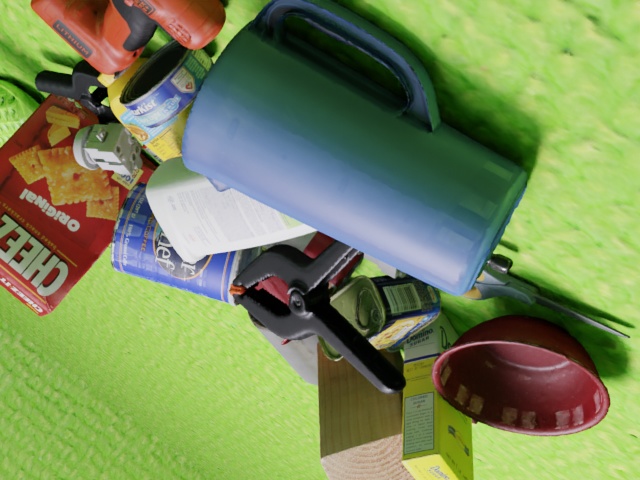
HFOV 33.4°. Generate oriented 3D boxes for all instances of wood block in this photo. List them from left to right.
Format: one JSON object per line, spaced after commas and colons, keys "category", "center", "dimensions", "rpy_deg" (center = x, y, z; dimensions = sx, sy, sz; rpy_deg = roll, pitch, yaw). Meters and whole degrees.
{"category": "wood block", "center": [0.053, 0.187, 1.139], "dimensions": [0.206, 0.090, 0.091], "rpy_deg": [-93, -18, -62]}

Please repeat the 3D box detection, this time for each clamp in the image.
{"category": "clamp", "center": [-0.243, -0.158, 1.130], "dimensions": [0.120, 0.039, 0.172], "rpy_deg": [32, 156, -12]}
{"category": "clamp", "center": [-0.004, 0.062, 1.001], "dimensions": [0.210, 0.036, 0.164], "rpy_deg": [-4, 101, 46]}

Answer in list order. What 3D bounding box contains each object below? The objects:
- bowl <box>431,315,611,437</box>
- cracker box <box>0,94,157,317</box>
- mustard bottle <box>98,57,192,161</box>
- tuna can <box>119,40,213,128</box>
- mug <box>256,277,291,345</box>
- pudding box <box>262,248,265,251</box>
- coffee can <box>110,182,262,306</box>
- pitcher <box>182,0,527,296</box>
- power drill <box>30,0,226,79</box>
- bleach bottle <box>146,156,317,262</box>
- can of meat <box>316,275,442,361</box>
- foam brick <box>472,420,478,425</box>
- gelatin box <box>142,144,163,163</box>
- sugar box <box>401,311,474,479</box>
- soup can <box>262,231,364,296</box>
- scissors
{"category": "bowl", "center": [0.186, 0.116, 0.977], "dimensions": [0.162, 0.055, 0.162], "rpy_deg": [13, 145, 9]}
{"category": "cracker box", "center": [-0.306, -0.046, 1.218], "dimensions": [0.164, 0.213, 0.072], "rpy_deg": [42, 159, -14]}
{"category": "mustard bottle", "center": [-0.145, -0.119, 1.032], "dimensions": [0.191, 0.058, 0.096], "rpy_deg": [43, 148, -16]}
{"category": "tuna can", "center": [-0.134, -0.139, 0.938], "dimensions": [0.033, 0.086, 0.086], "rpy_deg": [46, 157, -27]}
{"category": "mug", "center": [-0.021, 0.046, 1.126], "dimensions": [0.081, 0.117, 0.093], "rpy_deg": [52, 131, 7]}
{"category": "pudding box", "center": [-0.080, 0.038, 1.283], "dimensions": [0.090, 0.039, 0.113], "rpy_deg": [27, 156, 25]}
{"category": "coffee can", "center": [-0.141, 0.004, 1.155], "dimensions": [0.140, 0.102, 0.103], "rpy_deg": [16, 155, 8]}
{"category": "pitcher", "center": [0.031, -0.067, 0.800], "dimensions": [0.243, 0.145, 0.149], "rpy_deg": [29, 170, 10]}
{"category": "power drill", "center": [-0.182, -0.216, 0.892], "dimensions": [0.184, 0.057, 0.188], "rpy_deg": [44, 158, -17]}
{"category": "bleach bottle", "center": [-0.032, -0.040, 0.949], "dimensions": [0.251, 0.068, 0.102], "rpy_deg": [-6, 127, 33]}
{"category": "can of meat", "center": [0.057, 0.072, 1.036], "dimensions": [0.102, 0.083, 0.057], "rpy_deg": [-42, 63, 45]}
{"category": "foam brick", "center": [0.145, 0.157, 1.165], "dimensions": [0.078, 0.053, 0.051], "rpy_deg": [16, 151, 41]}
{"category": "gelatin box", "center": [-0.138, -0.087, 1.129], "dimensions": [0.089, 0.030, 0.073], "rpy_deg": [42, 159, -16]}
{"category": "sugar box", "center": [0.119, 0.163, 1.063], "dimensions": [0.048, 0.176, 0.093], "rpy_deg": [-14, 135, 24]}
{"category": "soup can", "center": [-0.007, 0.001, 1.058], "dimensions": [0.102, 0.068, 0.069], "rpy_deg": [37, 159, 2]}
{"category": "scissors", "center": [0.175, 0.052, 0.954], "dimensions": [0.202, 0.016, 0.096], "rpy_deg": [30, 160, 15]}
